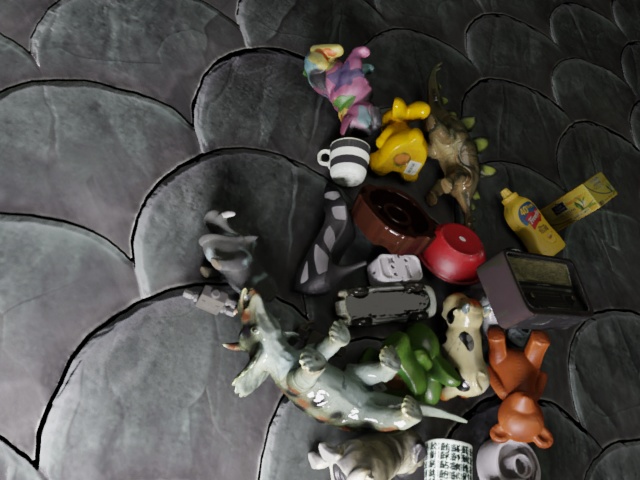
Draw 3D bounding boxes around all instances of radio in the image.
[{"bbox_3d":[0.414,0.098,1.022,0.229,0.073,0.131,6,57,-33],"label":"radio"}]

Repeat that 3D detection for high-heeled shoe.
[{"bbox_3d":[-0.002,-0.003,1.032,0.145,0.086,0.249,-19,49,1],"label":"high-heeled shoe"}]

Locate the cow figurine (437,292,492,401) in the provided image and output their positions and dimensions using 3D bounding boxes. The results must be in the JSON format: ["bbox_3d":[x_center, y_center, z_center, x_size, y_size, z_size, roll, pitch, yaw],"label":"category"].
[{"bbox_3d":[0.268,0.192,1.003,0.085,0.127,0.195,8,63,-25],"label":"cow figurine"}]

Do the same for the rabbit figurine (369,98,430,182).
[{"bbox_3d":[0.170,-0.238,1.188,0.122,0.162,0.173,6,44,-10],"label":"rabbit figurine"}]

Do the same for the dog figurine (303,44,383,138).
[{"bbox_3d":[0.046,-0.308,1.175,0.192,0.108,0.219,6,75,9],"label":"dog figurine"}]

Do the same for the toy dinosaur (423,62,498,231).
[{"bbox_3d":[0.304,-0.226,1.264,0.198,0.105,0.471,-2,74,-35],"label":"toy dinosaur"}]

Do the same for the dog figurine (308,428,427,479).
[{"bbox_3d":[0.100,0.335,0.824,0.190,0.172,0.121,-15,82,-24],"label":"dog figurine"}]

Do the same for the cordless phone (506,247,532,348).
[{"bbox_3d":[0.407,0.123,1.140,0.146,0.088,0.184,37,64,-4],"label":"cordless phone"}]

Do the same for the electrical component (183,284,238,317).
[{"bbox_3d":[-0.177,0.097,0.877,0.094,0.063,0.021,25,57,-10],"label":"electrical component"}]

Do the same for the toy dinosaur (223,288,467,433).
[{"bbox_3d":[0.022,0.233,0.843,0.404,0.192,0.131,37,44,-15],"label":"toy dinosaur"}]

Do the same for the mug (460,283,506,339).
[{"bbox_3d":[0.334,0.145,1.085,0.110,0.081,0.107,-2,93,14],"label":"mug"}]

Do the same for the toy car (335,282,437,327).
[{"bbox_3d":[0.124,0.121,1.004,0.202,0.056,0.073,-3,79,-17],"label":"toy car"}]

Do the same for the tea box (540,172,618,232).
[{"bbox_3d":[0.602,-0.081,1.282,0.098,0.169,0.068,-27,78,-36],"label":"tea box"}]

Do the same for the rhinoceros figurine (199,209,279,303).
[{"bbox_3d":[-0.143,0.031,0.924,0.112,0.073,0.190,-31,80,-33],"label":"rhinoceros figurine"}]

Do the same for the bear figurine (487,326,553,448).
[{"bbox_3d":[0.365,0.270,0.988,0.120,0.131,0.196,4,31,13],"label":"bear figurine"}]

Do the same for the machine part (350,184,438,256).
[{"bbox_3d":[0.146,-0.040,1.071,0.179,0.056,0.179,21,32,-14],"label":"machine part"}]

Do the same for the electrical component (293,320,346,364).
[{"bbox_3d":[-0.002,0.185,0.930,0.102,0.045,0.078,20,86,-12],"label":"electrical component"}]

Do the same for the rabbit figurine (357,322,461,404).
[{"bbox_3d":[0.174,0.213,0.956,0.159,0.121,0.170,43,39,9],"label":"rabbit figurine"}]
